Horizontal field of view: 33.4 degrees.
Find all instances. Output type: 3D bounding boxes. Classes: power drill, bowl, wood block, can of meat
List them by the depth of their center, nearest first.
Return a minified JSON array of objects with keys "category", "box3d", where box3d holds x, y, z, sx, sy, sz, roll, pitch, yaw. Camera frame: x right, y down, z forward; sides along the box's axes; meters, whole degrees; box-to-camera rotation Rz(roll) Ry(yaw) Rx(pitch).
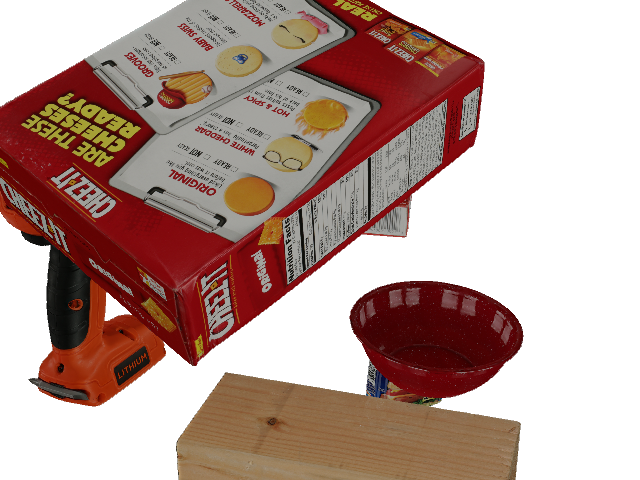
[{"category":"wood block","box3d":[0.020,0.160,0.701,0.206,0.090,0.090,8,27,16]},{"category":"power drill","box3d":[-0.153,0.009,0.766,0.057,0.188,0.184,10,24,26]},{"category":"bowl","box3d":[0.107,0.100,1.005,0.162,0.055,0.162,3,27,-2]},{"category":"can of meat","box3d":[0.108,0.162,1.327,0.102,0.084,0.057,-5,27,-21]}]

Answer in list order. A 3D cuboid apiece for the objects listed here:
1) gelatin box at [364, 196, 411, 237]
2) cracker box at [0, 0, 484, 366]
[{"category":"gelatin box","box3d":[0.028,-0.032,0.855,0.089,0.030,0.073,5,23,6]},{"category":"cracker box","box3d":[-0.043,-0.055,0.571,0.213,0.072,0.164,-38,56,-26]}]
